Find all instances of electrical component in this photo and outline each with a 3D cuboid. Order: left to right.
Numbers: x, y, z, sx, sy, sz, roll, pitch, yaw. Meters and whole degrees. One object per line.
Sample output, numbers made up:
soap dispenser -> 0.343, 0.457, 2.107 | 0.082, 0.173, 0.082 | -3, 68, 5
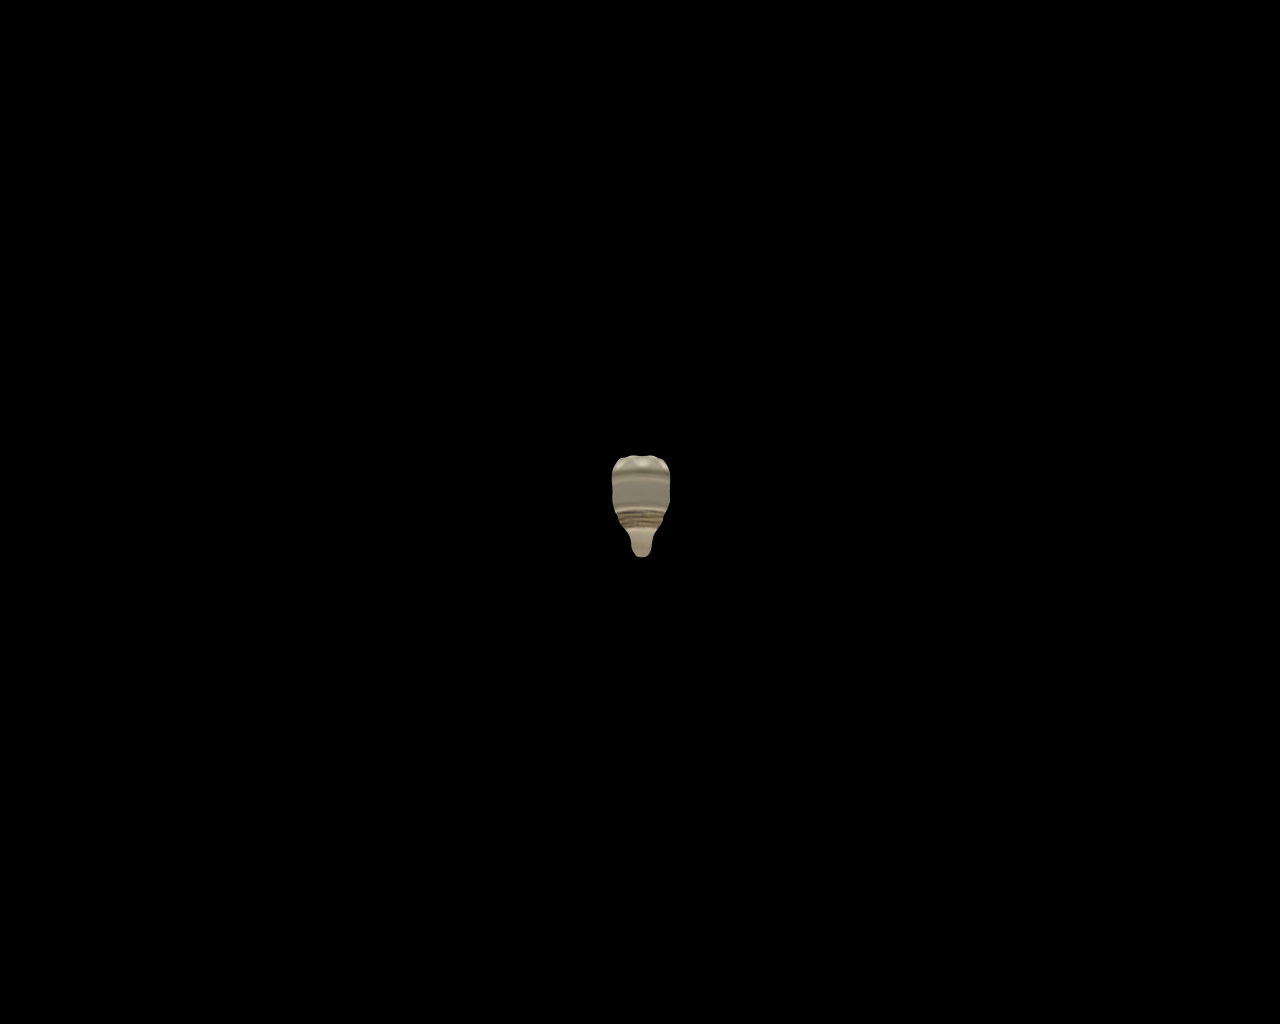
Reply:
electrical component -> 0.001, -0.003, 0.650 | 0.035, 0.061, 0.035 | 0, -7, 0
